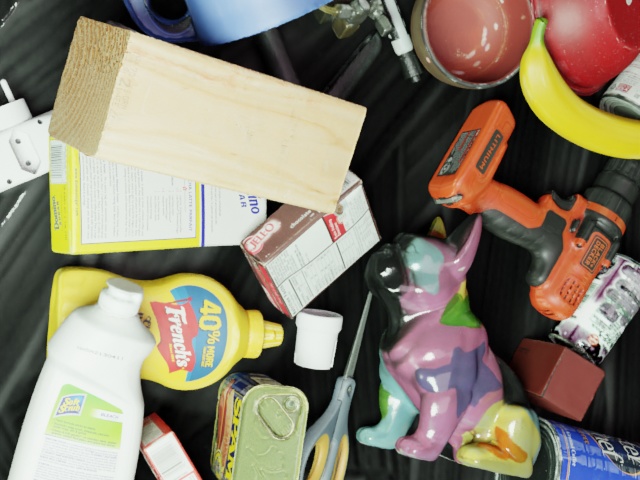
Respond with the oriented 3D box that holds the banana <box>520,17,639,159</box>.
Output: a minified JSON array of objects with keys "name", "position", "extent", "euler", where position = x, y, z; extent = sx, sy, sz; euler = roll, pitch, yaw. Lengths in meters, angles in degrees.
[{"name":"banana","position":[0.242,-0.115,0.951],"extent":[0.197,0.037,0.070],"euler":[32,121,-25]}]

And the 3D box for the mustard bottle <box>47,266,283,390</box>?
[{"name":"mustard bottle","position":[-0.123,0.075,0.877],"extent":[0.191,0.058,0.096],"euler":[4,92,-20]}]

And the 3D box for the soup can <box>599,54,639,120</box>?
[{"name":"soup can","position":[0.324,-0.150,1.021],"extent":[0.068,0.069,0.102],"euler":[44,79,-16]}]

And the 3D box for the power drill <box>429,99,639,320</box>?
[{"name":"power drill","position":[0.207,-0.046,0.989],"extent":[0.187,0.057,0.184],"euler":[36,74,-17]}]

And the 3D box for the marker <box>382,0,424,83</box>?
[{"name":"marker","position":[0.064,-0.198,0.951],"extent":[0.020,0.020,0.121],"euler":[-26,101,-17]}]

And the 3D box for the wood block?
[{"name":"wood block","position":[-0.081,-0.089,0.790],"extent":[0.205,0.091,0.090],"euler":[12,98,-38]}]

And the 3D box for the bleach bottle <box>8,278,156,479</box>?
[{"name":"bleach bottle","position":[-0.176,0.150,0.819],"extent":[0.102,0.068,0.251],"euler":[14,105,-20]}]

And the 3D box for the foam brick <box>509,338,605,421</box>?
[{"name":"foam brick","position":[0.215,0.128,0.990],"extent":[0.051,0.078,0.053],"euler":[32,82,-17]}]

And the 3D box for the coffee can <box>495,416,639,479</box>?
[{"name":"coffee can","position":[0.249,0.229,0.994],"extent":[0.140,0.103,0.103],"euler":[17,87,-20]}]

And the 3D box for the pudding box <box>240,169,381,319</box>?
[{"name":"pudding box","position":[-0.006,0.001,0.902],"extent":[0.113,0.039,0.090],"euler":[-40,146,-12]}]

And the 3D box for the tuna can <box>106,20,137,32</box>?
[{"name":"tuna can","position":[-0.142,-0.134,0.845],"extent":[0.086,0.086,0.033],"euler":[35,83,-18]}]

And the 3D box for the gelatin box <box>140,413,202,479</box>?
[{"name":"gelatin box","position":[-0.119,0.192,0.875],"extent":[0.030,0.073,0.089],"euler":[-31,103,-15]}]

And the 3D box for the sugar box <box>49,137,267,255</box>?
[{"name":"sugar box","position":[-0.126,-0.039,0.854],"extent":[0.175,0.048,0.093],"euler":[-3,94,-39]}]

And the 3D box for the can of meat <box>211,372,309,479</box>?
[{"name":"can of meat","position":[-0.054,0.165,0.891],"extent":[0.057,0.084,0.102],"euler":[8,90,-20]}]

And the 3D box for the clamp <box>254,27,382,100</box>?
[{"name":"clamp","position":[-0.001,-0.115,0.922],"extent":[0.120,0.039,0.171],"euler":[-1,90,-15]}]

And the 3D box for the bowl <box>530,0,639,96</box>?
[{"name":"bowl","position":[0.257,-0.214,0.968],"extent":[0.161,0.055,0.162],"euler":[0,90,-46]}]

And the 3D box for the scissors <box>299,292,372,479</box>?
[{"name":"scissors","position":[0.012,0.137,0.926],"extent":[0.096,0.016,0.202],"euler":[8,91,-63]}]

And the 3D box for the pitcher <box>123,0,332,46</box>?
[{"name":"pitcher","position":[-0.083,-0.269,0.777],"extent":[0.149,0.145,0.243],"euler":[-39,115,-36]}]
